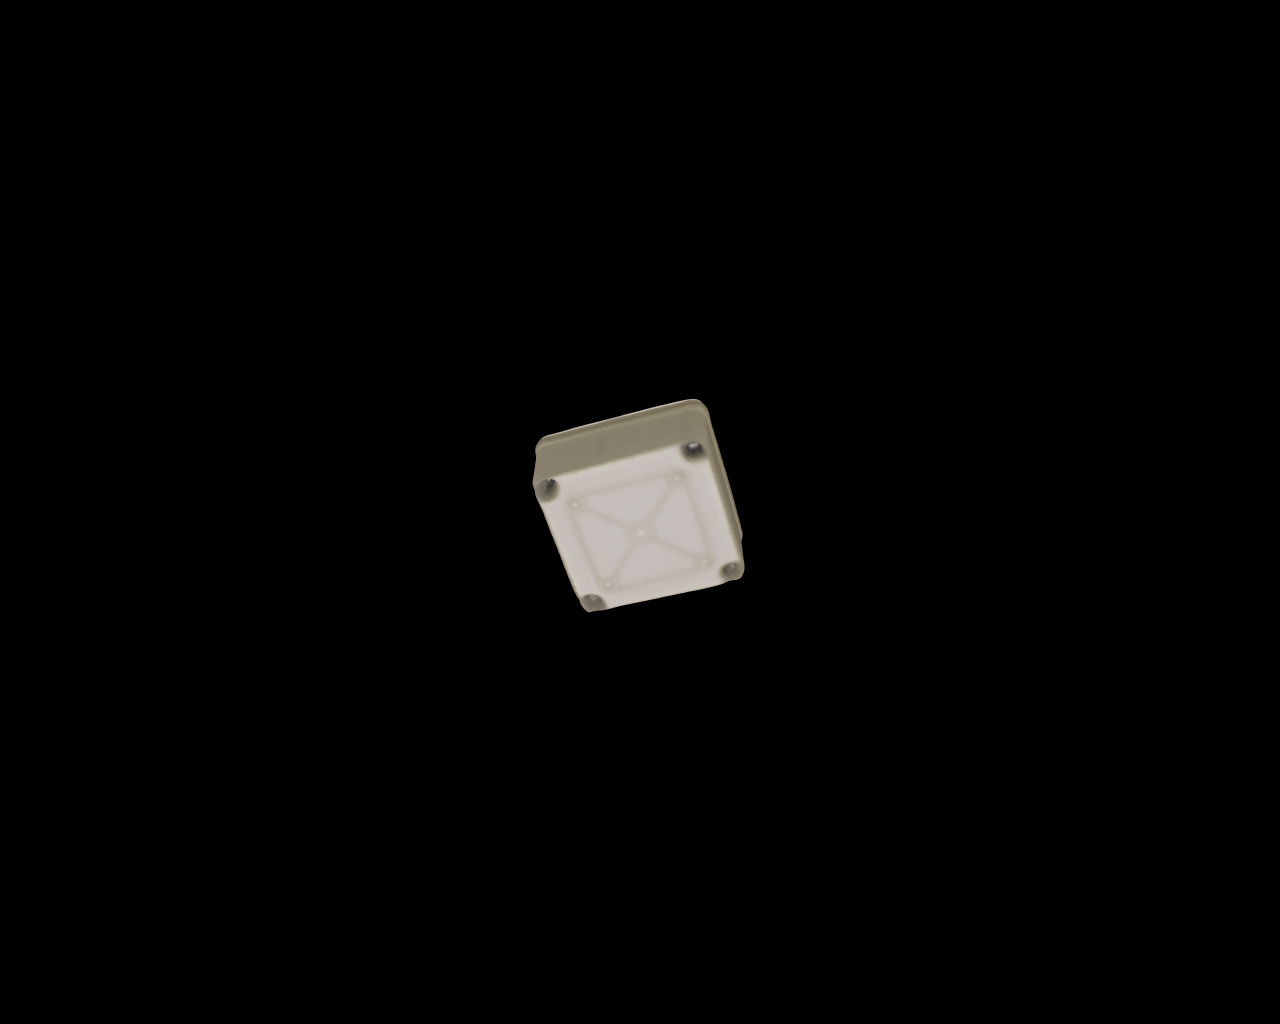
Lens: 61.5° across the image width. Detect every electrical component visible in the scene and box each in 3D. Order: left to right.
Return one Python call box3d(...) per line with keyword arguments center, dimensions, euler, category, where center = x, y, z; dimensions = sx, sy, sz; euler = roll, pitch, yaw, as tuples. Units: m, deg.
box3d(center=(0.001, -0.003, 0.650), dimensions=(0.109, 0.108, 0.056), euler=(-14, 32, 9), category="electrical component")
